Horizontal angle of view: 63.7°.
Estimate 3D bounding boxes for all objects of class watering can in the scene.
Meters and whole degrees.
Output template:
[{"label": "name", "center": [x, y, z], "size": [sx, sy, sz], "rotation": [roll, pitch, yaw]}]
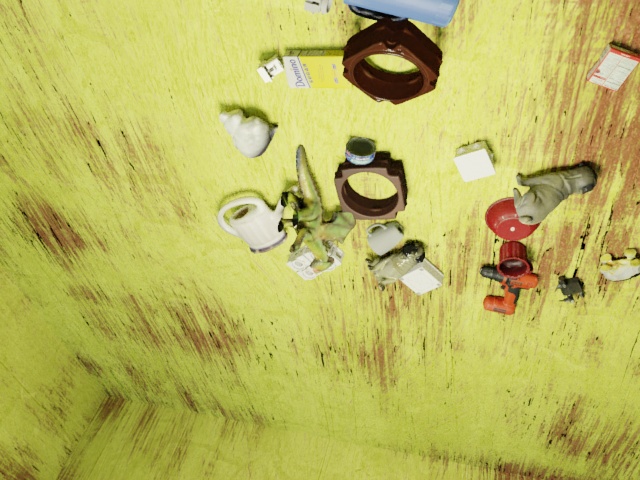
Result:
[{"label": "watering can", "center": [-0.182, -0.066, 1.731], "size": [0.345, 0.106, 0.220], "rotation": [-14, 128, 26]}]

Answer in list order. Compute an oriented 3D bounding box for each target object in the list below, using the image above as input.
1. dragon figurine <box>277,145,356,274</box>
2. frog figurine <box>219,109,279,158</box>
[{"label": "dragon figurine", "center": [0.005, -0.082, 1.621], "size": [0.243, 0.123, 0.406], "rotation": [3, 105, -30]}, {"label": "frog figurine", "center": [-0.220, -0.315, 1.489], "size": [0.158, 0.125, 0.136], "rotation": [26, 157, -24]}]
